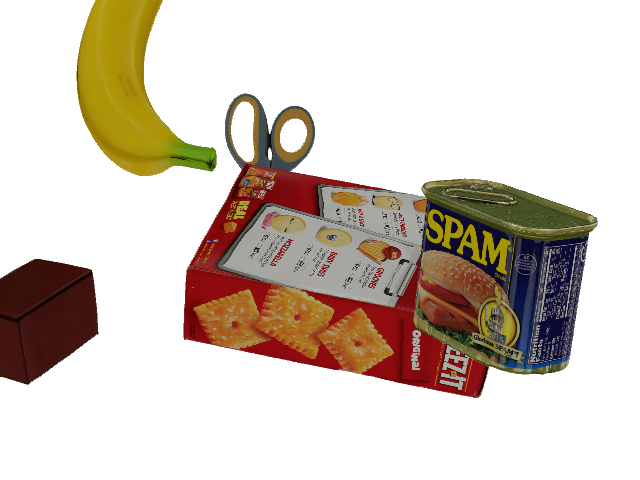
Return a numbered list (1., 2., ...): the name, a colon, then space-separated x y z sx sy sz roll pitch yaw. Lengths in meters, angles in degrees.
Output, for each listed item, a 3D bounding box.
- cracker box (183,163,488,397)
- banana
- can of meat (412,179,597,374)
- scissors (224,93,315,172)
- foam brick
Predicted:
1. cracker box: 0.023 0.025 0.791 0.214 0.072 0.164 11 32 6
2. banana: -0.106 -0.102 0.614 0.069 0.198 0.037 -9 -37 -8
3. can of meat: 0.098 0.018 0.592 0.057 0.084 0.102 -7 20 -32
4. scissors: -0.041 -0.043 1.024 0.096 0.202 0.016 -12 4 -12
5. foam brick: -0.199 0.054 0.738 0.053 0.051 0.078 11 28 27
